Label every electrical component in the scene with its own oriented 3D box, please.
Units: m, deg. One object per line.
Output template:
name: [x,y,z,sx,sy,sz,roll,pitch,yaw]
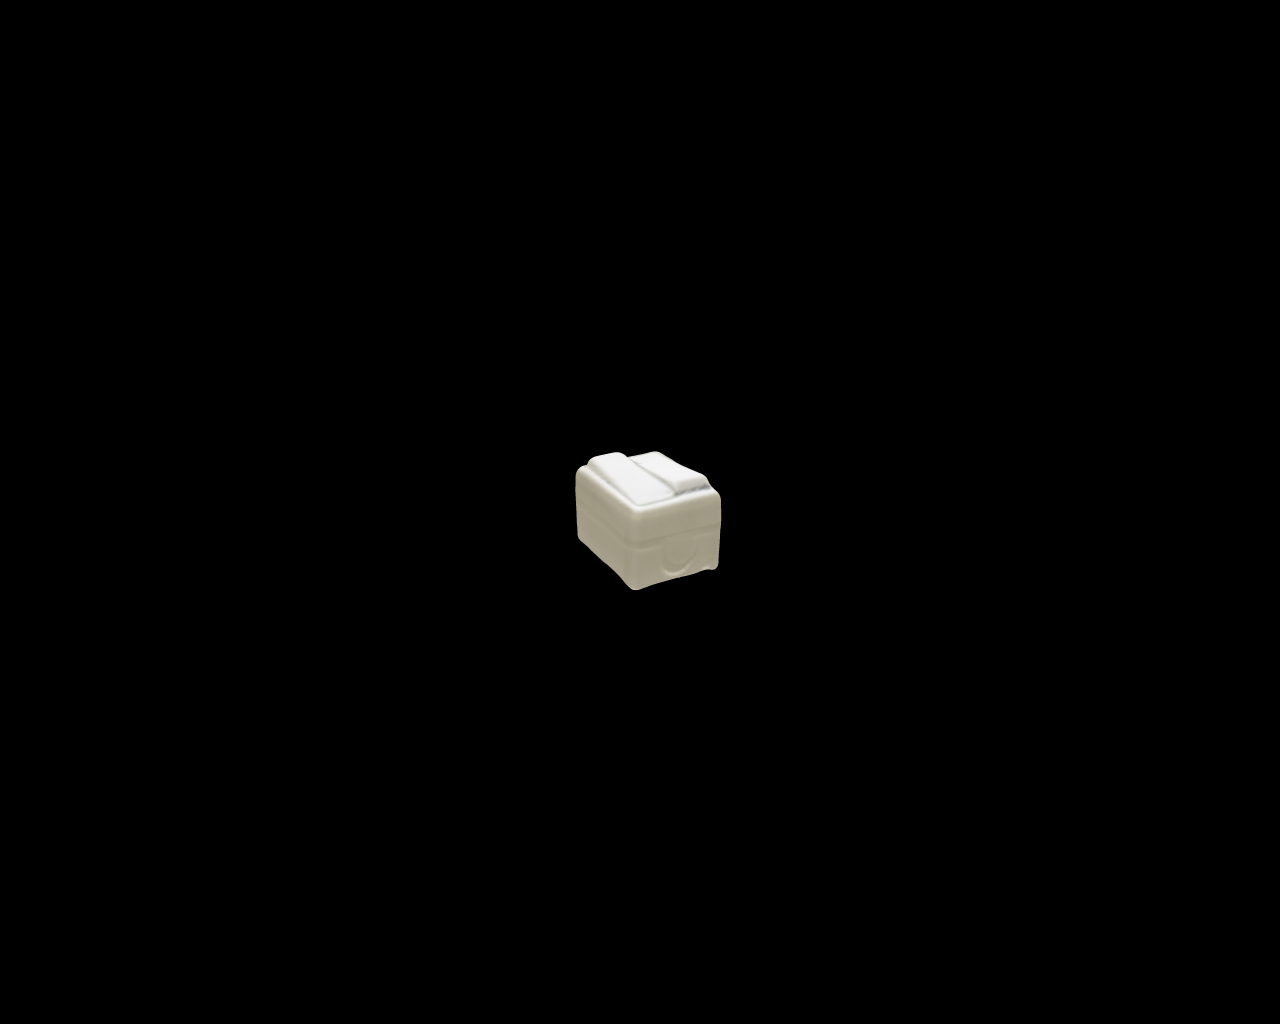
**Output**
electrical component: [0.001,-0.003,0.650,0.062,0.061,0.096,-12,27,-25]
